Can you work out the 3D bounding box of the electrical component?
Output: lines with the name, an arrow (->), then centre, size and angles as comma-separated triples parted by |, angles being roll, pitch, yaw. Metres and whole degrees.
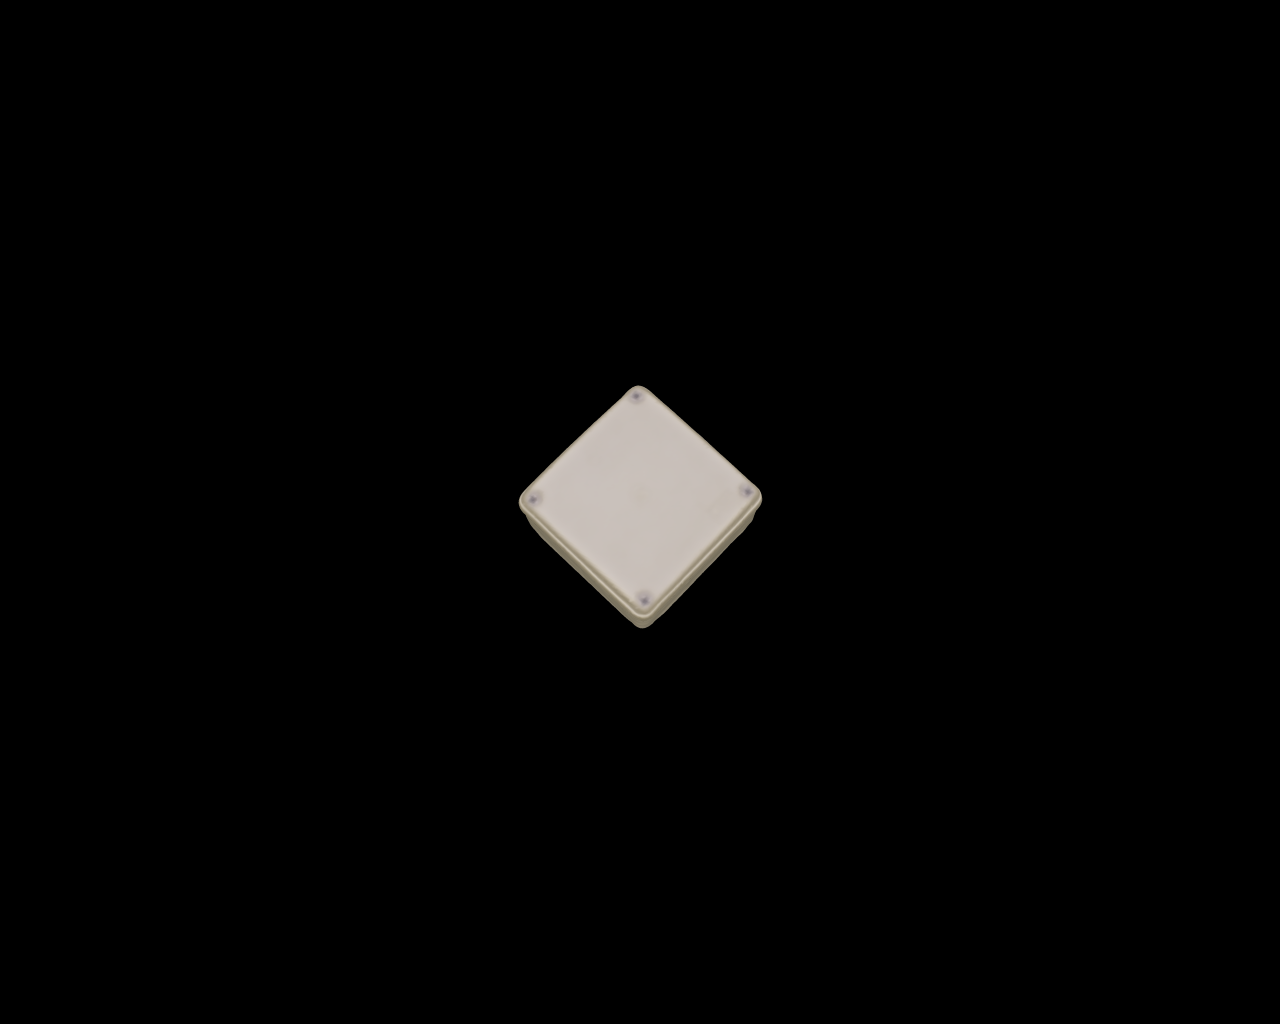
electrical component -> 0.001, -0.003, 0.650 | 0.109, 0.109, 0.056 | 43, -12, 11
